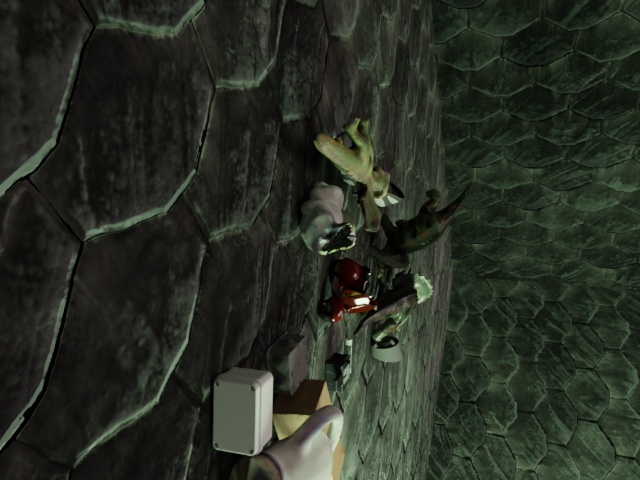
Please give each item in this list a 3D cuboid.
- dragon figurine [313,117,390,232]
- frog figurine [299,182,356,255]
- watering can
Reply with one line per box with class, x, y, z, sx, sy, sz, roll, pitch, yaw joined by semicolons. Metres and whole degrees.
dragon figurine;0.087;-0.132;1.127;0.242;0.121;0.415;66;23;-6
frog figurine;0.003;-0.055;1.090;0.136;0.122;0.162;31;27;-57
watering can;-0.068;0.431;0.867;0.224;0.105;0.343;1;117;-53
